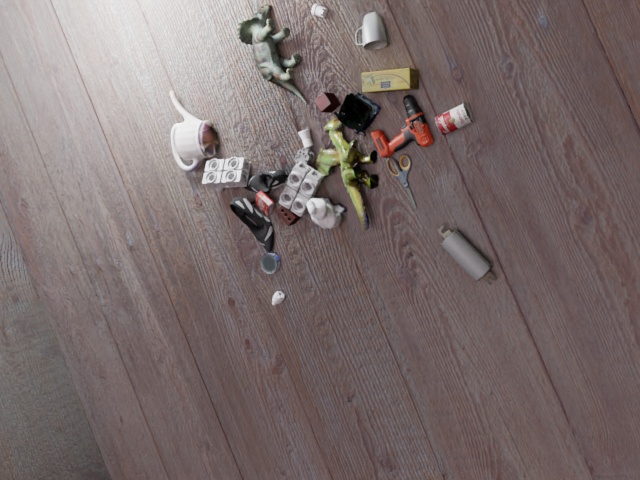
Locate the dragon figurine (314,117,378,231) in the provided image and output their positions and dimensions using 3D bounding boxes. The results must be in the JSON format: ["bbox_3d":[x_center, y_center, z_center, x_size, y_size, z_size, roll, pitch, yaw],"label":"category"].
[{"bbox_3d":[0.080,-0.247,1.866,0.243,0.123,0.407,9,103,45],"label":"dragon figurine"}]

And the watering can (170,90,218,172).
[{"bbox_3d":[-0.538,-0.457,2.146,0.224,0.105,0.345,0,99,28],"label":"watering can"}]

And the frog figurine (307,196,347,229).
[{"bbox_3d":[0.006,-0.095,1.881,0.138,0.161,0.120,46,120,13],"label":"frog figurine"}]
